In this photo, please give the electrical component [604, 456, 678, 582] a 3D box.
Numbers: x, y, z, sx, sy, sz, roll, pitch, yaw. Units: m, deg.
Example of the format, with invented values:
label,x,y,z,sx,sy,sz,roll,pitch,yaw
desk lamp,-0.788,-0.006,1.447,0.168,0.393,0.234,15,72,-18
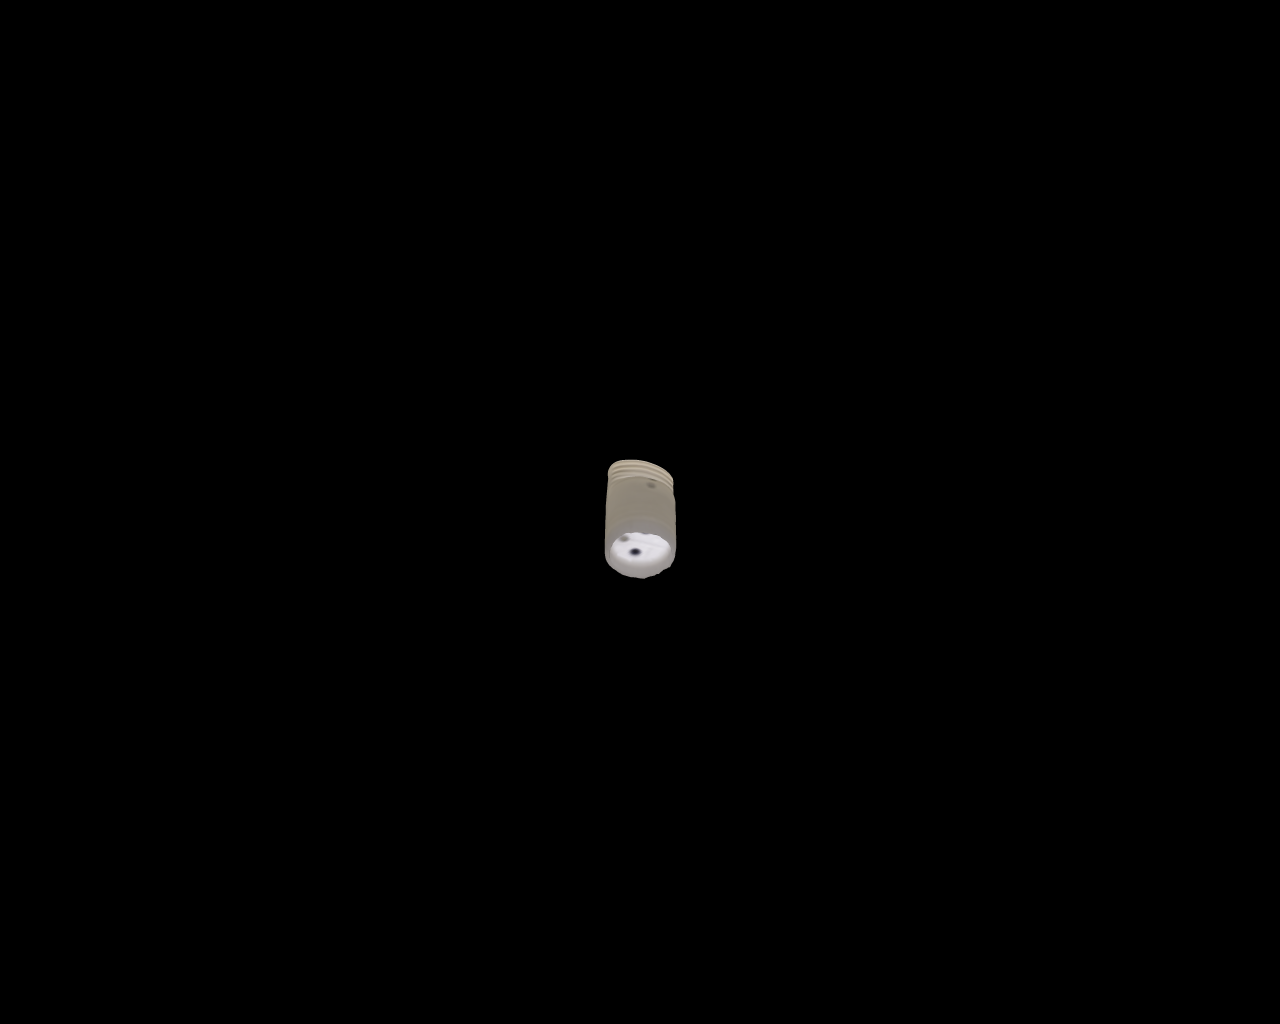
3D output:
label,x,y,z,sx,sy,sz,roll,pitch,yaw
electrical component,0.001,-0.003,0.650,0.043,0.081,0.043,0,-44,0
